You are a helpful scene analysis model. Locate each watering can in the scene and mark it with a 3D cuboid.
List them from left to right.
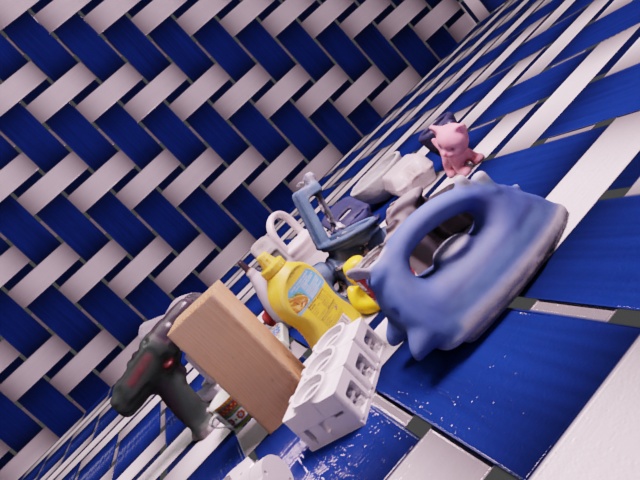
[{"bbox_3d":[-0.046,0.024,1.226,0.172,0.194,0.101,-40,11,19],"label":"watering can"}]

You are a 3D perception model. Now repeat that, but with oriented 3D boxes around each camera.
[{"bbox_3d":[0.168,-0.031,0.870,0.136,0.101,0.143,-36,13,38],"label":"camera"}]

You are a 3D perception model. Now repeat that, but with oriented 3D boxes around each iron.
[{"bbox_3d":[0.155,0.006,0.646,0.258,0.141,0.118,-45,10,-9],"label":"iron"}]

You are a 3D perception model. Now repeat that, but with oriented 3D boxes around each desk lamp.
[{"bbox_3d":[-0.267,0.228,1.196,0.203,0.213,0.118,-36,12,36],"label":"desk lamp"}]

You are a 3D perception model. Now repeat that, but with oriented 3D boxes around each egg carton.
[{"bbox_3d":[0.203,-0.144,1.304,0.107,0.069,0.150,-44,10,-1],"label":"egg carton"}]

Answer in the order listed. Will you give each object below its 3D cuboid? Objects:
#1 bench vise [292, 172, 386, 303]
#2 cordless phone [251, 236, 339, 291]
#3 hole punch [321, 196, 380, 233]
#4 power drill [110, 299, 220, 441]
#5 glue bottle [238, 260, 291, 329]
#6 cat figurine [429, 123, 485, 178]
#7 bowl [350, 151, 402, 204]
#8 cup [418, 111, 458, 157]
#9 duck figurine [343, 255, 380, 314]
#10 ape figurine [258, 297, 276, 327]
[{"bbox_3d":[0.015,0.001,1.001,0.208,0.220,0.121,-50,12,-32],"label":"bench vise"},{"bbox_3d":[-0.033,0.042,1.119,0.148,0.185,0.094,-48,11,-24],"label":"cordless phone"},{"bbox_3d":[0.072,-0.050,1.368,0.109,0.091,0.101,-46,10,-12],"label":"hole punch"},{"bbox_3d":[-0.256,0.254,1.055,0.230,0.208,0.075,-46,10,-14],"label":"power drill"},{"bbox_3d":[-0.107,0.104,1.194,0.037,0.173,0.078,-35,13,40],"label":"glue bottle"},{"bbox_3d":[0.256,-0.185,1.119,0.067,0.118,0.127,-44,10,-3],"label":"cat figurine"},{"bbox_3d":[0.161,-0.146,1.464,0.167,0.075,0.167,-42,10,10],"label":"bowl"},{"bbox_3d":[0.278,-0.214,1.223,0.092,0.095,0.117,-45,10,-10],"label":"cup"},{"bbox_3d":[0.071,0.064,0.905,0.104,0.086,0.078,-32,15,50],"label":"duck figurine"},{"bbox_3d":[-0.102,0.141,1.257,0.077,0.092,0.076,-39,11,22],"label":"ape figurine"}]
